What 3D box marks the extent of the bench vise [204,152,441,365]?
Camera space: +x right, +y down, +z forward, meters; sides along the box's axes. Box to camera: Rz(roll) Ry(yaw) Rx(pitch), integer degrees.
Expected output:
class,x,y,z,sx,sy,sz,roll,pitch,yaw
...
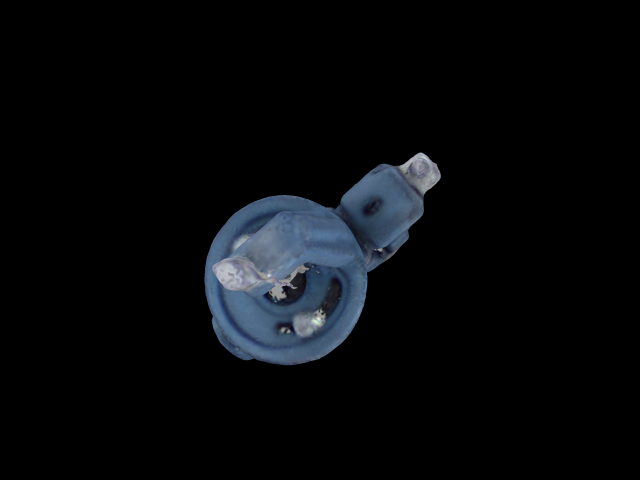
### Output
class,x,y,z,sx,sy,sz,roll,pitch,yaw
bench vise,-0.006,-0.005,0.401,0.121,0.220,0.207,32,80,7
